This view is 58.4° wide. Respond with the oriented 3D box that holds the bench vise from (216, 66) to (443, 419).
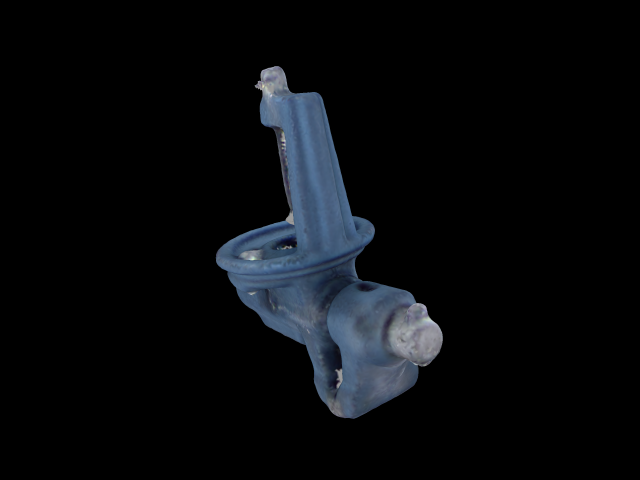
[{"bbox_3d":[0.011,-0.003,0.408,0.206,0.220,0.122,19,34,31],"label":"bench vise"}]
